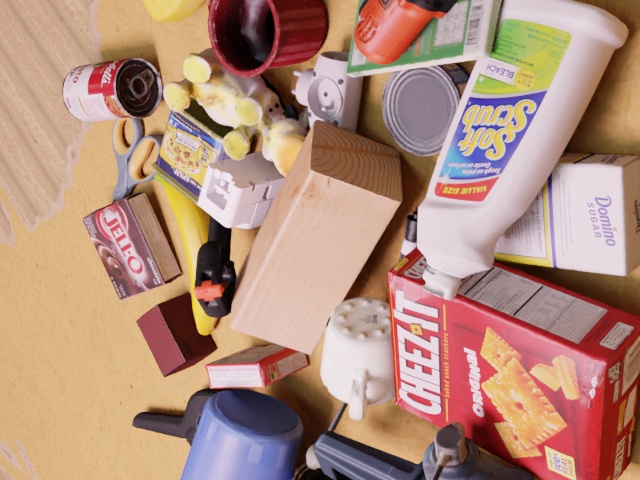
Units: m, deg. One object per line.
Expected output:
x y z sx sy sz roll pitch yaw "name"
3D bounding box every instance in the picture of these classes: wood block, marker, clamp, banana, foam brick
-0.007 0.001 1.029 0.090 0.090 0.206 20 126 -12 "wood block"
0.083 0.029 1.027 0.020 0.020 0.121 26 118 34 "marker"
-0.135 0.247 1.275 0.210 0.036 0.164 -38 77 41 "clamp"
-0.140 0.011 1.212 0.070 0.037 0.198 -10 95 66 "banana"
-0.104 0.044 1.124 0.039 0.171 0.120 -12 109 8 "clamp"
-0.169 0.112 1.253 0.051 0.052 0.078 -35 78 42 "foam brick"

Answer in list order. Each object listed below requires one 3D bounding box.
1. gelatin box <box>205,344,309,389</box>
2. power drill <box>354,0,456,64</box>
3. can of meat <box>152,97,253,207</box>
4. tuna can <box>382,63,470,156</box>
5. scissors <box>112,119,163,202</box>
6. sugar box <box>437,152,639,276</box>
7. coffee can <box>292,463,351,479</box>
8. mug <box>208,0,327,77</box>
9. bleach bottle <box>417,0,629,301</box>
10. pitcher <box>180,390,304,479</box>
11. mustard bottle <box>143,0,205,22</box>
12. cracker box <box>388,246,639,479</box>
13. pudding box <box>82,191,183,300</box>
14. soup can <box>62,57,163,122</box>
-0.069 0.137 1.157 0.089 0.073 0.030 -9 97 43 "gelatin box"
0.068 -0.268 0.885 0.185 0.057 0.188 -49 48 35 "power drill"
-0.126 -0.095 1.151 0.102 0.057 0.084 37 122 27 "can of meat"
0.099 -0.120 0.958 0.086 0.033 0.086 14 111 38 "tuna can"
-0.245 -0.077 1.290 0.202 0.016 0.096 -40 74 41 "scissors"
0.184 -0.027 0.902 0.177 0.048 0.093 7 111 38 "sugar box"
0.009 0.316 1.122 0.103 0.102 0.140 28 120 33 "coffee can"
-0.057 -0.213 1.036 0.117 0.081 0.093 28 120 32 "mug"
0.147 -0.068 0.851 0.103 0.068 0.251 27 98 38 "bleach bottle"
-0.095 0.287 1.158 0.149 0.144 0.243 46 124 59 "pitcher"
-0.111 -0.297 1.075 0.192 0.058 0.096 -19 83 43 "mustard bottle"
0.162 0.111 0.920 0.214 0.072 0.164 22 133 34 "cracker box"
-0.224 0.007 1.271 0.090 0.039 0.113 -19 100 42 "pudding box"
-0.238 -0.170 1.220 0.102 0.068 0.068 2 104 42 "soup can"
